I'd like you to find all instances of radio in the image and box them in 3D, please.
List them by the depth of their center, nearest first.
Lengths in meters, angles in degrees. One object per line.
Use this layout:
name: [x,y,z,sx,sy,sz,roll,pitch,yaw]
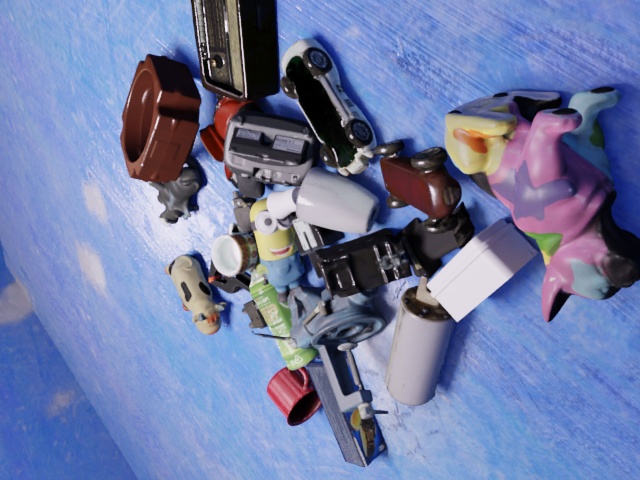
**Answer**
radio: [-0.133,-0.337,0.818,0.131,0.073,0.229,25,126,39]

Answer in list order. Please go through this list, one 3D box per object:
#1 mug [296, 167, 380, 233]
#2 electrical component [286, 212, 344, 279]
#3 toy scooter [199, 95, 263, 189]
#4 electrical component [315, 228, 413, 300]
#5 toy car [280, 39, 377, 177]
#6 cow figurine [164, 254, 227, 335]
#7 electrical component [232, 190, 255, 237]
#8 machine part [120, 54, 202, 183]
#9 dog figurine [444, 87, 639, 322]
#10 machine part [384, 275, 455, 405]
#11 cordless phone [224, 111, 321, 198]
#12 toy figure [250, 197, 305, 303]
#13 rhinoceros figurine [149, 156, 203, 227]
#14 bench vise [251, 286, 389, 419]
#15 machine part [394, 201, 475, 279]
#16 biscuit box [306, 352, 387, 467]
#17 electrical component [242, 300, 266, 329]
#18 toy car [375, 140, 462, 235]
mug: [0.030,-0.045,0.779,0.107,0.081,0.109,21,159,18]
electrical component: [-0.002,-0.003,0.865,0.075,0.048,0.119,-28,88,53]
toy scooter: [-0.158,-0.186,0.932,0.135,0.075,0.183,46,143,25]
electrical component: [0.054,0.030,0.746,0.134,0.115,0.058,-128,22,-80]
toy car: [0.011,-0.183,0.748,0.073,0.056,0.201,-34,84,46]
cow figurine: [-0.278,0.123,1.223,0.195,0.085,0.127,65,156,2]
electrical component: [-0.137,-0.041,1.006,0.078,0.045,0.102,6,113,46]
machine part: [-0.301,-0.223,1.008,0.201,0.087,0.202,-58,45,32]
dog figurine: [0.222,-0.033,0.542,0.192,0.108,0.219,12,121,46]
machine part: [0.140,0.150,0.756,0.079,0.079,0.242,32,132,35]
cordless phone: [-0.078,-0.112,0.862,0.147,0.089,0.184,11,151,2]
toy figure: [-0.075,0.014,0.936,0.089,0.082,0.180,12,121,48]
rhinoceros figurine: [-0.303,-0.101,1.154,0.112,0.073,0.190,50,139,2]
bench vise: [0.023,0.168,0.846,0.223,0.128,0.241,-37,56,30]
machine part: [0.148,0.001,0.695,0.084,0.039,0.139,67,154,11]
biscuit box: [0.047,0.296,0.959,0.063,0.059,0.202,-15,98,53]
electrical component: [-0.131,0.155,1.123,0.094,0.021,0.063,-27,88,51]
toy car: [0.115,-0.071,0.643,0.202,0.053,0.089,-123,15,-73]
